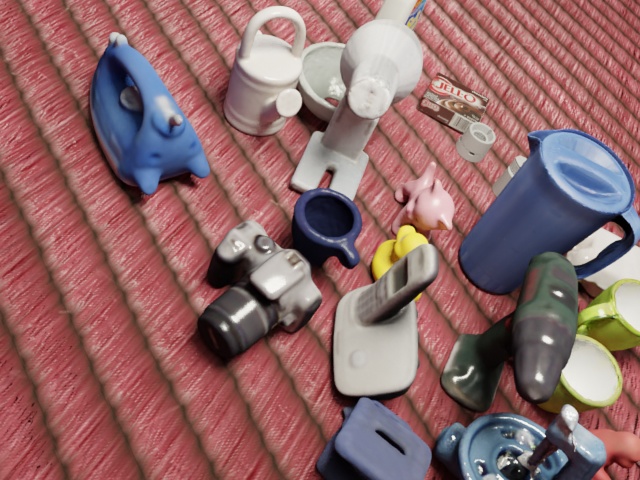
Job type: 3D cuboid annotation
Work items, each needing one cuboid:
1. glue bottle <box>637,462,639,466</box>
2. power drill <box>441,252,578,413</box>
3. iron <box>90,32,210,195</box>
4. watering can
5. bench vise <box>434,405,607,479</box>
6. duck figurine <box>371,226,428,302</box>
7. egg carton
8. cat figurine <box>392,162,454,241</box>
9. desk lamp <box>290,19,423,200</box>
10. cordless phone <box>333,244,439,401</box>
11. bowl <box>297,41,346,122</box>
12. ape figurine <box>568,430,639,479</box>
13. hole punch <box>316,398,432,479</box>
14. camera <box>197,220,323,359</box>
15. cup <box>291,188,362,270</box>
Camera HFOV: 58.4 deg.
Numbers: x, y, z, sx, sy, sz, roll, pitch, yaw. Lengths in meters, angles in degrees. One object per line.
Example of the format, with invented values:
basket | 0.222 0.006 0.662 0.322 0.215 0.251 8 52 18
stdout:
glue bottle | 0.476 0.243 0.716 0.078 0.173 0.037 -10 61 -25
power drill | 0.230 0.126 0.683 0.075 0.208 0.230 32 53 3
iron | -0.244 -0.192 0.766 0.119 0.141 0.258 -24 68 -31
watering can | -0.072 -0.247 0.833 0.101 0.194 0.172 -32 72 -34
bench vise | 0.244 0.251 0.597 0.207 0.219 0.122 31 53 3
duck figurine | 0.119 0.030 0.784 0.078 0.086 0.104 6 56 -16
egg carton | 0.455 0.044 0.907 0.150 0.069 0.107 27 53 -1
cat figurine | 0.157 -0.056 0.836 0.067 0.117 0.128 15 54 -10
desk lamp | 0.059 -0.185 0.826 0.118 0.213 0.203 23 53 -3
cordless phone | 0.083 0.097 0.663 0.094 0.185 0.147 10 55 -13
bowl | 0.032 -0.244 0.944 0.168 0.074 0.167 10 55 -14
ape figurine | 0.359 0.265 0.709 0.078 0.092 0.076 -22 67 -30
hole punch | 0.064 0.231 0.625 0.108 0.091 0.101 37 53 7
camera | -0.085 0.061 0.679 0.143 0.100 0.137 43 54 11
cup | 0.007 0.003 0.756 0.092 0.095 0.117 -21 66 -30
